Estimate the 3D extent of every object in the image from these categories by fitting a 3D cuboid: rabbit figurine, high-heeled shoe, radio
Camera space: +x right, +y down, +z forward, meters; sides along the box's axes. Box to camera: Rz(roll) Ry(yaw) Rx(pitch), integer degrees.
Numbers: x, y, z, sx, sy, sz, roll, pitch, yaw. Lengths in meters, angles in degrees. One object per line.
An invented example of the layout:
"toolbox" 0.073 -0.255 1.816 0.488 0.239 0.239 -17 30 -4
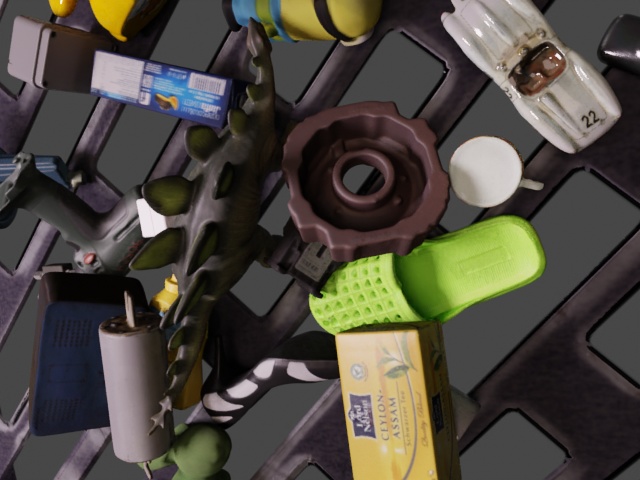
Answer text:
"rabbit figurine" -0.164 0.313 0.732 0.159 0.121 0.170 25 112 33
"high-heeled shoe" -0.045 0.192 0.680 0.249 0.086 0.145 3 107 23
"rabbit figurine" -0.267 -0.337 0.640 0.173 0.122 0.162 45 144 -19
"radio" -0.317 0.156 0.733 0.073 0.131 0.229 52 130 49

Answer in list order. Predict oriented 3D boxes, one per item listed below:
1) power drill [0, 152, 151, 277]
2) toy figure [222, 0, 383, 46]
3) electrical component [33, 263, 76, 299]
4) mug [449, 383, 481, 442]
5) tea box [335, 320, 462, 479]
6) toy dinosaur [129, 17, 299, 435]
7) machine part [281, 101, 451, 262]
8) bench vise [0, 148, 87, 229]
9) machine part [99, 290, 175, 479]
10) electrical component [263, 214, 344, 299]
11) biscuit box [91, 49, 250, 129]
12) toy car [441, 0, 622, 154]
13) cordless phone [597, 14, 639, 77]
"power drill" -0.333 -0.005 0.700 0.232 0.086 0.207 -40 127 16
"toy figure" -0.021 -0.252 0.578 0.180 0.089 0.082 11 110 17
"electrical component" -0.397 0.068 0.821 0.094 0.021 0.063 -4 98 21
"mug" 0.112 0.199 0.621 0.107 0.081 0.109 37 116 22
"tea box" 0.081 0.171 0.552 0.098 0.068 0.169 -11 87 33
"toy dinosaur" -0.117 -0.003 0.603 0.105 0.198 0.470 19 109 22
"machine part" 0.046 -0.061 0.563 0.179 0.056 0.179 -1 69 2
"bench vise" -0.456 -0.093 0.740 0.241 0.223 0.129 -2 57 -4
"machine part" -0.225 0.180 0.666 0.079 0.079 0.243 3 104 21
"electrical component" -0.001 -0.002 0.615 0.074 0.048 0.119 40 83 -30
"biscuit box" -0.184 -0.187 0.668 0.203 0.063 0.059 18 105 17
"toy car" 0.203 -0.173 0.523 0.073 0.056 0.202 -42 84 23
"cordless phone" 0.326 -0.119 0.485 0.184 0.088 0.146 32 112 25
